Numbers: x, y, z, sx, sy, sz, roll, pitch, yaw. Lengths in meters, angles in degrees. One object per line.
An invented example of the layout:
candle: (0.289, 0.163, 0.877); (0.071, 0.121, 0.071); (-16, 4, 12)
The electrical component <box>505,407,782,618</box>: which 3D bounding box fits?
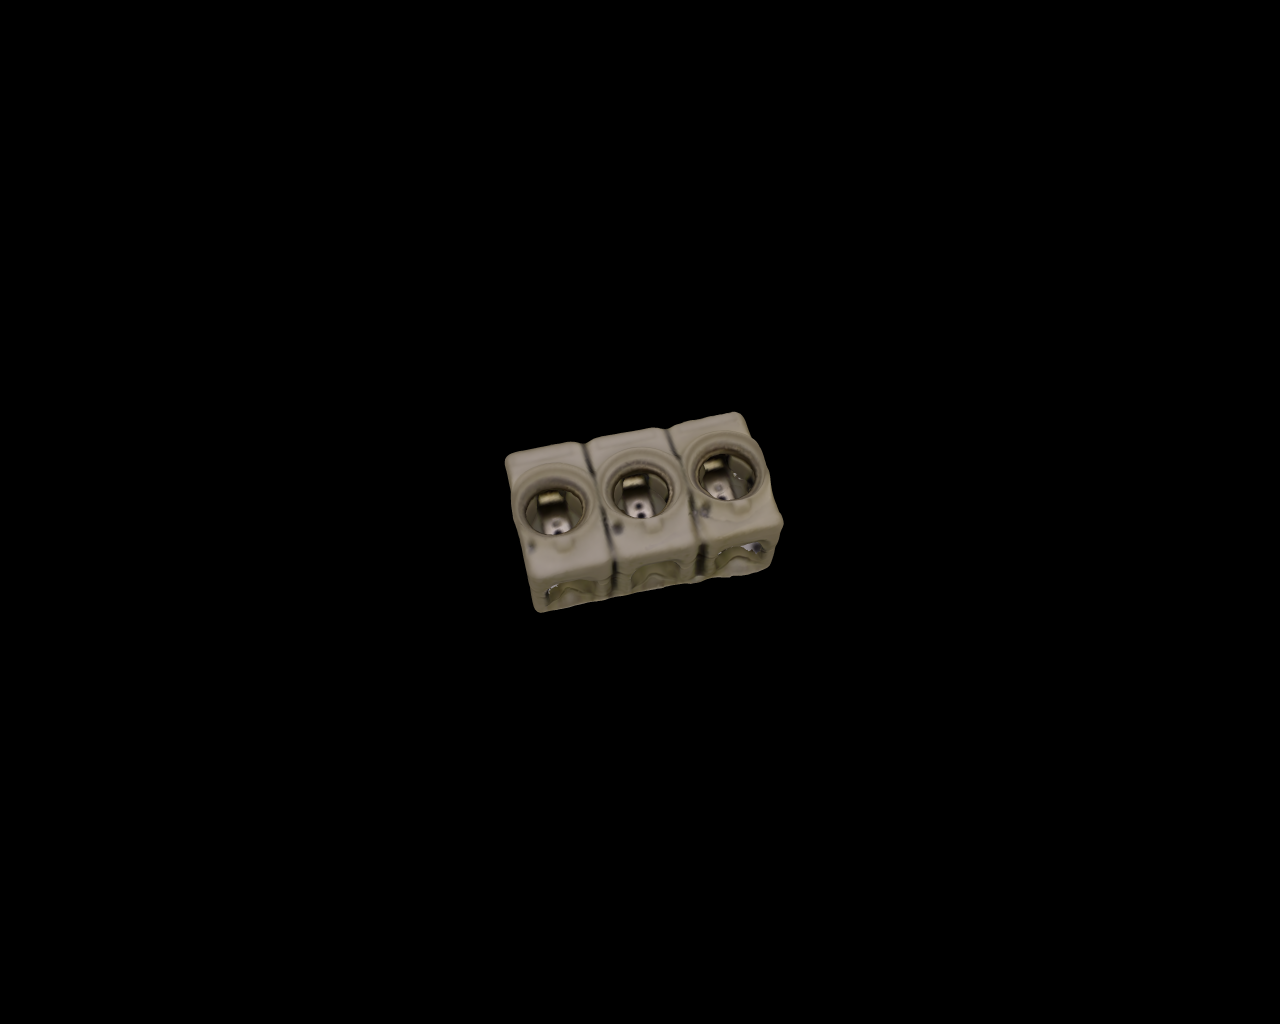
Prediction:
electrical component: (0.001, -0.003, 0.650); (0.150, 0.089, 0.061); (-11, -30, -6)
